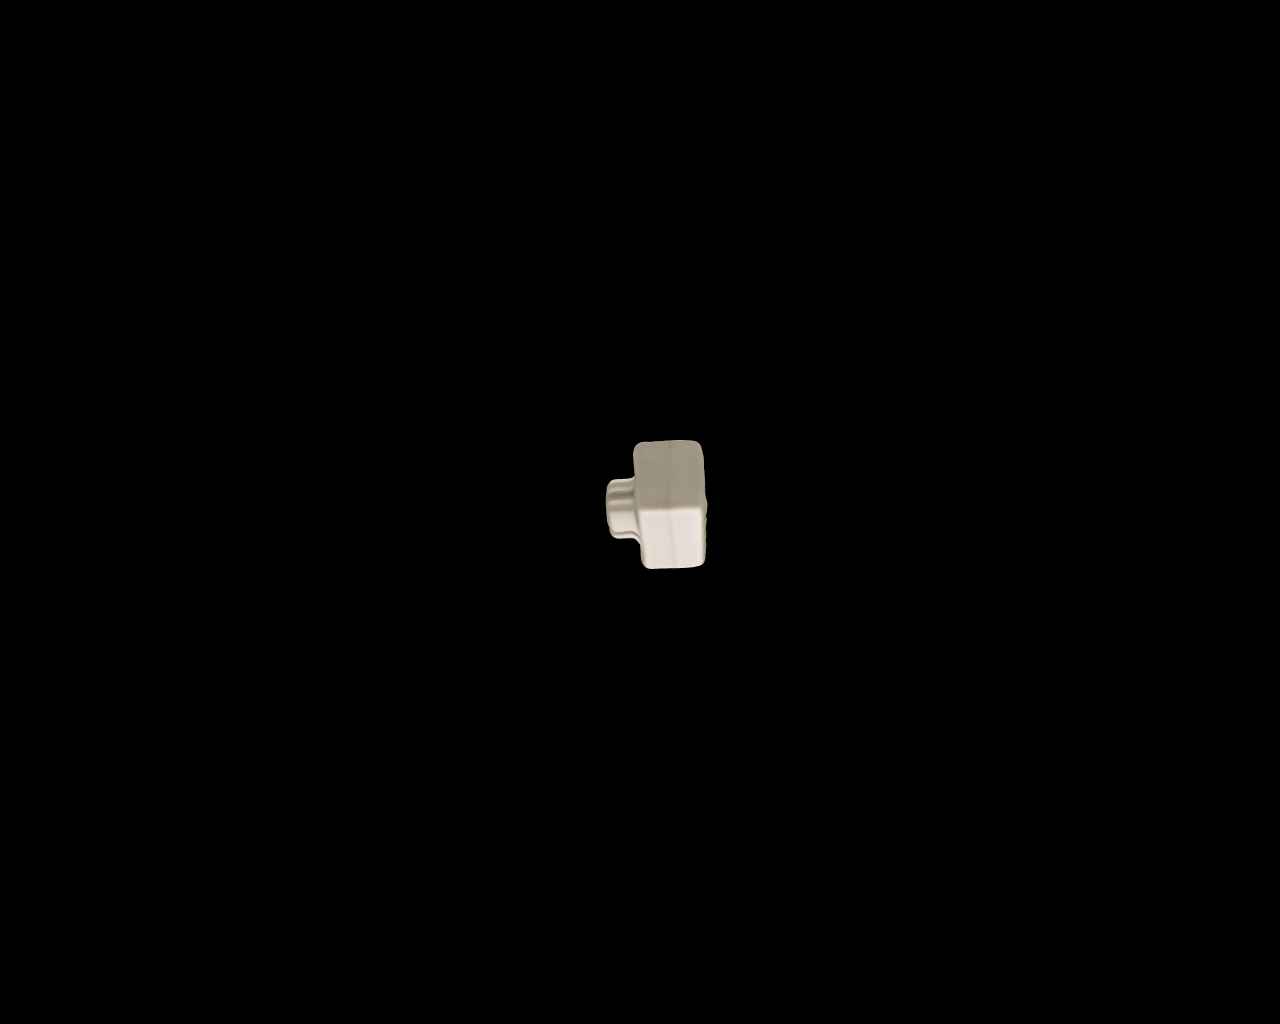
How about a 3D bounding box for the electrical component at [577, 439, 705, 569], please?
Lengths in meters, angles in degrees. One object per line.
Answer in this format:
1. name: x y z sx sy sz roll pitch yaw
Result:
1. electrical component: 0.001 -0.003 0.650 0.076 0.047 0.083 -2 -27 3
